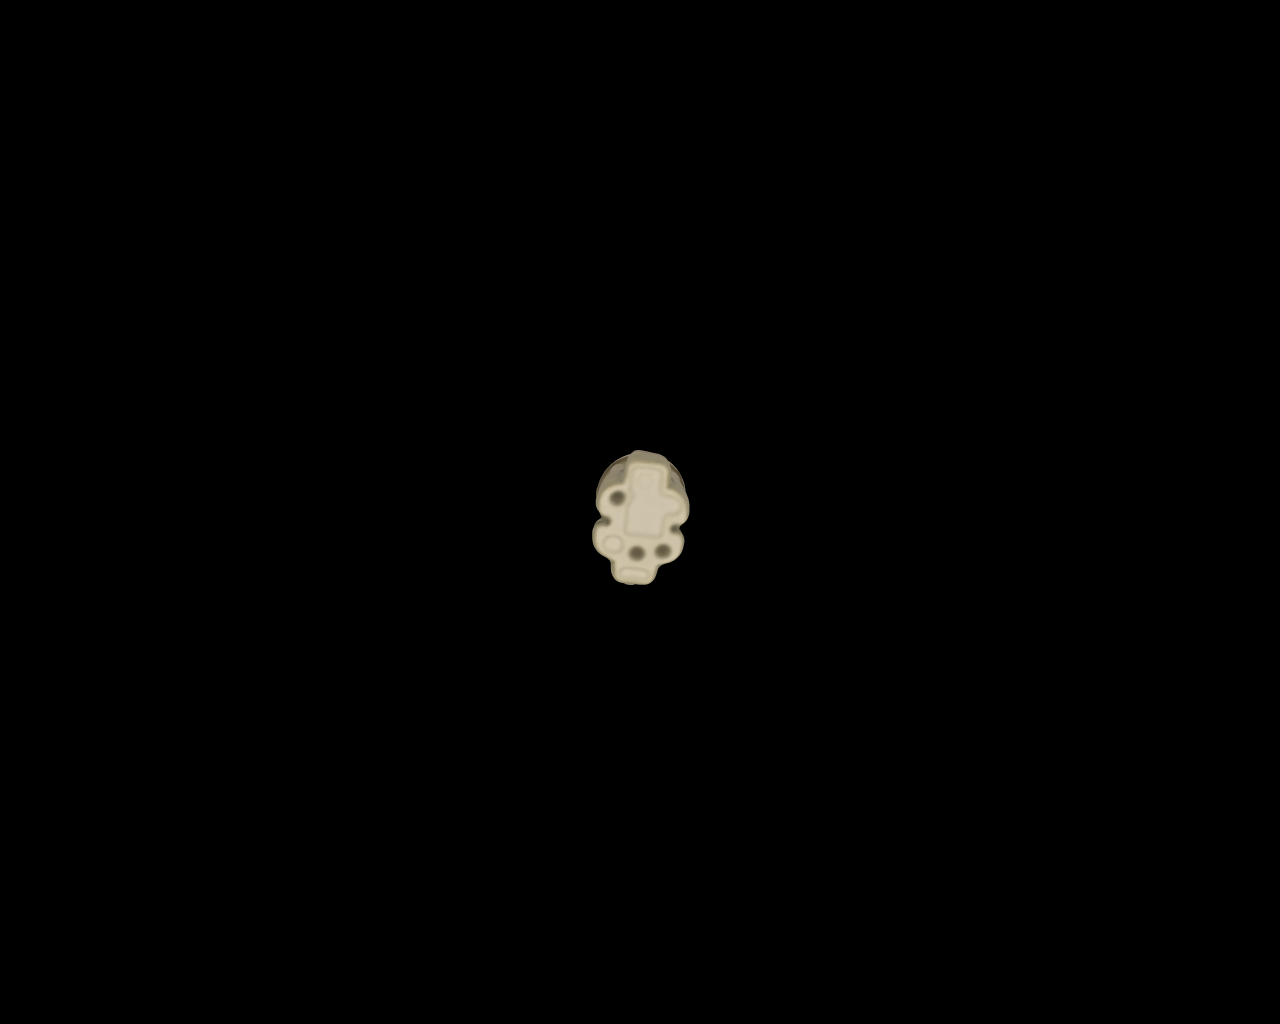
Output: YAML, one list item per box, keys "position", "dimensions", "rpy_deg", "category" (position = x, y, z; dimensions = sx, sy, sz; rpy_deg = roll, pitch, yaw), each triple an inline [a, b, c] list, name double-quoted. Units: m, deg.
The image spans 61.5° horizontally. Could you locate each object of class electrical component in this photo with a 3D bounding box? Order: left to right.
- position: [0.001, -0.003, 0.650]
  dimensions: [0.058, 0.078, 0.057]
  rpy_deg: [7, 20, -2]
  category: "electrical component"
